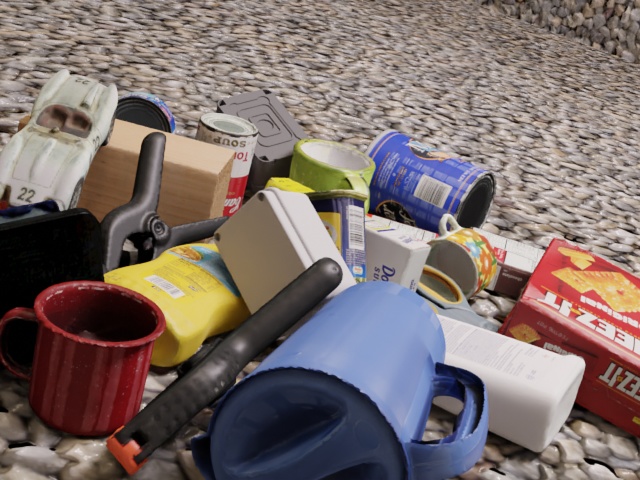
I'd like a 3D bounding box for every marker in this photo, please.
[{"bbox_3d":[-0.152,0.020,1.019,0.121,0.020,0.020,4,24,-24],"label":"marker"}]

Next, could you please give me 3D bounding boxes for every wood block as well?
[{"bbox_3d":[-0.202,-0.067,1.103,0.206,0.090,0.090,15,22,2],"label":"wood block"}]

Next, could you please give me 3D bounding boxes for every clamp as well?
[{"bbox_3d":[-0.073,0.090,0.765,0.036,0.165,0.209,49,35,-1],"label":"clamp"},{"bbox_3d":[-0.161,-0.019,0.980,0.039,0.120,0.171,-23,17,42],"label":"clamp"}]

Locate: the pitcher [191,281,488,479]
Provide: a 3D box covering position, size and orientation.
[{"bbox_3d":[0.030,0.113,0.765,0.149,0.145,0.242,40,22,3],"label":"pitcher"}]

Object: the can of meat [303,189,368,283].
[{"bbox_3d":[-0.006,0.001,0.983,0.102,0.084,0.057,-4,-8,27],"label":"can of meat"}]

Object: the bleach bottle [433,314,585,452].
[{"bbox_3d":[0.095,0.097,0.932,0.251,0.068,0.102,22,23,22],"label":"bleach bottle"}]

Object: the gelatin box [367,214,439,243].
[{"bbox_3d":[0.085,0.006,1.188,0.089,0.030,0.073,17,21,5],"label":"gelatin box"}]

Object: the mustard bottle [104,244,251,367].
[{"bbox_3d":[-0.108,0.045,0.931,0.096,0.058,0.191,30,26,18],"label":"mustard bottle"}]

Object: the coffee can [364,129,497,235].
[{"bbox_3d":[0.125,-0.060,1.273,0.140,0.103,0.102,26,25,27],"label":"coffee can"}]

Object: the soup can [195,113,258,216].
[{"bbox_3d":[-0.111,-0.081,1.179,0.068,0.102,0.068,13,22,-6],"label":"soup can"}]

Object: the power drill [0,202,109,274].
[{"bbox_3d":[-0.289,0.004,0.920,0.184,0.057,0.188,1,26,-29],"label":"power drill"}]

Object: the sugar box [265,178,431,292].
[{"bbox_3d":[0.013,0.014,1.037,0.176,0.093,0.048,27,18,25],"label":"sugar box"}]

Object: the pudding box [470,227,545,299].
[{"bbox_3d":[0.212,0.030,1.198,0.113,0.039,0.090,20,22,8],"label":"pudding box"}]

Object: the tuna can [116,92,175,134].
[{"bbox_3d":[-0.214,-0.130,1.254,0.086,0.086,0.033,14,20,-2],"label":"tuna can"}]

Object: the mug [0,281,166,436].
[{"bbox_3d":[-0.175,0.084,0.766,0.117,0.081,0.093,13,22,-5],"label":"mug"}]

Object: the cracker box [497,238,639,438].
[{"bbox_3d":[0.269,0.086,1.028,0.164,0.072,0.213,29,23,11],"label":"cracker box"}]

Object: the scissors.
[{"bbox_3d":[0.143,0.091,1.031,0.096,0.016,0.202,-24,52,-34],"label":"scissors"}]
